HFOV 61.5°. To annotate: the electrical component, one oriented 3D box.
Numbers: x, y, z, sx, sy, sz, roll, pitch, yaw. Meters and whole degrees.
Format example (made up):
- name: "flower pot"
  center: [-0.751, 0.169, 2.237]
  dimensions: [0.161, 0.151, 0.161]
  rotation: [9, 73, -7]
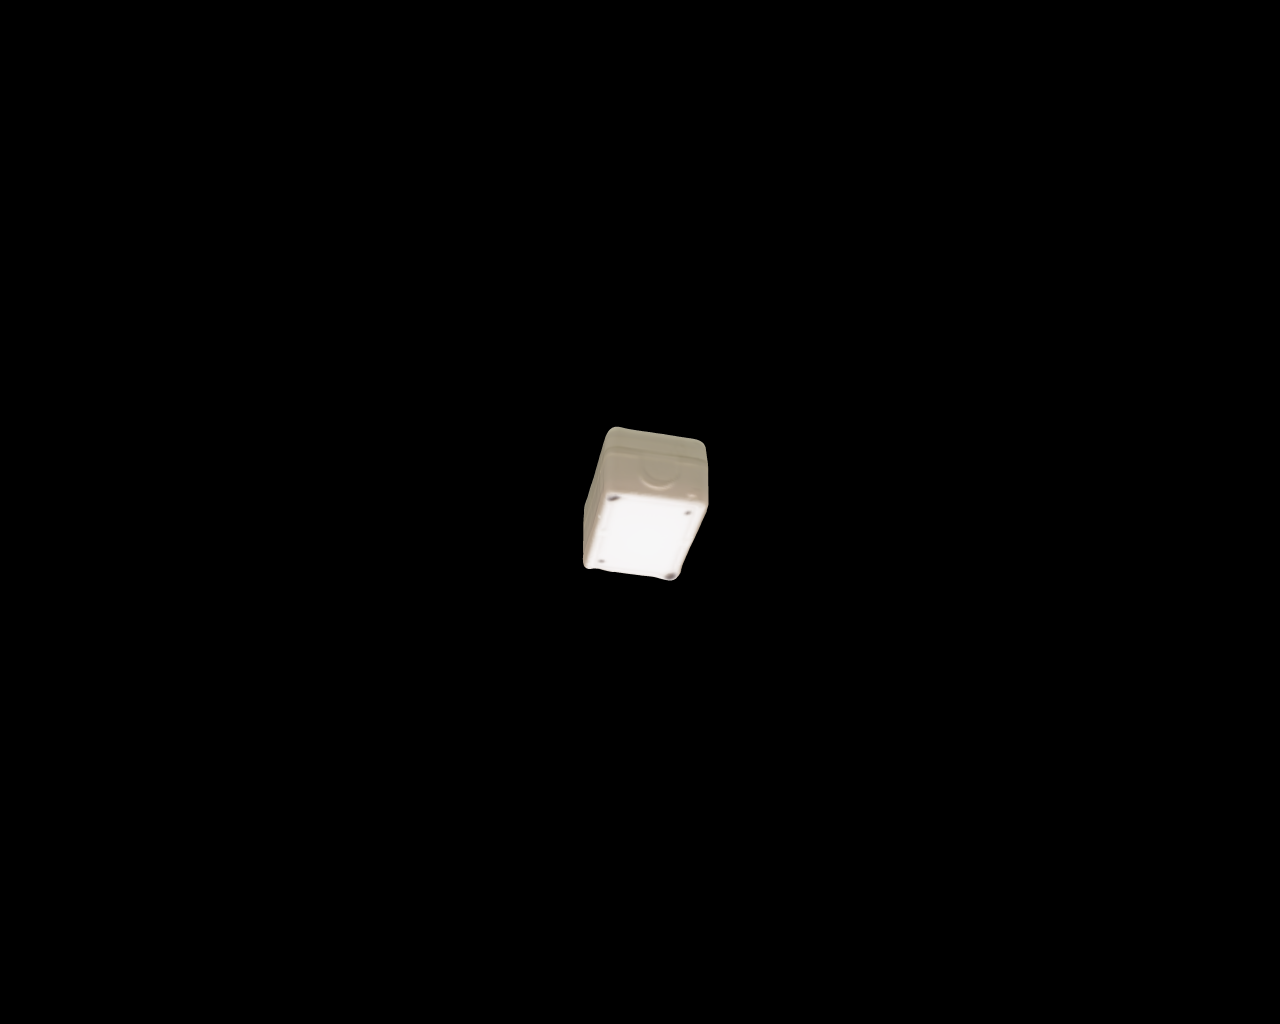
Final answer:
- name: "electrical component"
  center: [0.001, -0.003, 0.650]
  dimensions: [0.062, 0.061, 0.096]
  rotation: [8, -39, -10]
